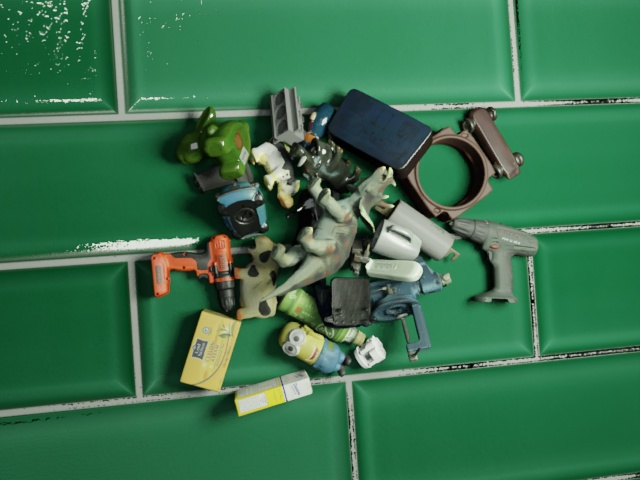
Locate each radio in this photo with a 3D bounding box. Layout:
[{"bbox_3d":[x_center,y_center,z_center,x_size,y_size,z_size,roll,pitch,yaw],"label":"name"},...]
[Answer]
[{"bbox_3d":[0.140,-0.250,1.278,0.230,0.073,0.131,32,85,20],"label":"radio"}]

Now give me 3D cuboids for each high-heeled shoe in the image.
[{"bbox_3d":[-0.003,-0.004,1.310,0.145,0.086,0.248,-34,114,-37],"label":"high-heeled shoe"}]

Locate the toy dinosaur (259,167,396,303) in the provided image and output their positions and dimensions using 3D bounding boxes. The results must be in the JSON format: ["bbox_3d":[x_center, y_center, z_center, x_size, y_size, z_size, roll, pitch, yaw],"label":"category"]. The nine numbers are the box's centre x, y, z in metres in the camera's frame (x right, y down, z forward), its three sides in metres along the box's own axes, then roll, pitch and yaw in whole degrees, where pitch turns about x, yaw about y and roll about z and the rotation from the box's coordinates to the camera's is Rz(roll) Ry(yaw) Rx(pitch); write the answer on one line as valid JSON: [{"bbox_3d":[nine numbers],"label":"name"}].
[{"bbox_3d":[0.020,0.000,1.208,0.192,0.131,0.405,37,77,-29],"label":"toy dinosaur"}]

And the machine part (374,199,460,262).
[{"bbox_3d":[0.242,-0.024,1.323,0.243,0.079,0.079,34,85,-4],"label":"machine part"}]

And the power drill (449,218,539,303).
[{"bbox_3d":[0.428,0.055,1.353,0.232,0.086,0.207,6,81,-8],"label":"power drill"}]

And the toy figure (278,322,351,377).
[{"bbox_3d":[-0.017,0.262,1.282,0.180,0.089,0.082,29,73,-15],"label":"toy figure"}]

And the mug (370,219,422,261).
[{"bbox_3d":[0.187,0.000,1.263,0.107,0.109,0.081,22,58,-6],"label":"mug"}]

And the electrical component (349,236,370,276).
[{"bbox_3d":[0.096,0.033,1.297,0.045,0.102,0.078,2,111,0],"label":"electrical component"}]

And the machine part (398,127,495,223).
[{"bbox_3d":[0.312,-0.162,1.333,0.201,0.087,0.201,-35,95,-7],"label":"machine part"}]

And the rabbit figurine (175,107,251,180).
[{"bbox_3d":[-0.255,-0.227,1.232,0.170,0.121,0.159,-2,62,22],"label":"rabbit figurine"}]

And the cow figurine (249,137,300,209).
[{"bbox_3d":[-0.093,-0.162,1.290,0.098,0.068,0.167,-33,93,-13],"label":"cow figurine"}]

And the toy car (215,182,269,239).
[{"bbox_3d":[-0.178,-0.081,1.252,0.109,0.161,0.103,-16,49,1],"label":"toy car"}]

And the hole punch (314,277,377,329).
[{"bbox_3d":[0.052,0.148,1.250,0.142,0.092,0.115,6,76,-32],"label":"hole punch"}]

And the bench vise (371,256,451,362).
[{"bbox_3d":[0.218,0.166,1.276,0.224,0.128,0.241,-10,61,0],"label":"bench vise"}]

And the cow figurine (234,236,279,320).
[{"bbox_3d":[-0.136,0.087,1.268,0.127,0.085,0.194,-2,87,-2],"label":"cow figurine"}]

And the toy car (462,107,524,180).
[{"bbox_3d":[0.440,-0.245,1.368,0.089,0.053,0.202,-30,89,-18],"label":"toy car"}]

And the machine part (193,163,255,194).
[{"bbox_3d":[-0.231,-0.150,1.284,0.139,0.039,0.084,-16,96,-9],"label":"machine part"}]

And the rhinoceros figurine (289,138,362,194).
[{"bbox_3d":[0.010,-0.179,1.274,0.190,0.073,0.112,31,104,-37],"label":"rhinoceros figurine"}]

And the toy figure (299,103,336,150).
[{"bbox_3d":[-0.013,-0.258,1.305,0.064,0.058,0.154,32,86,-11],"label":"toy figure"}]

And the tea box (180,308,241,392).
[{"bbox_3d":[-0.254,0.255,1.255,0.098,0.068,0.169,16,87,-8],"label":"tea box"}]
